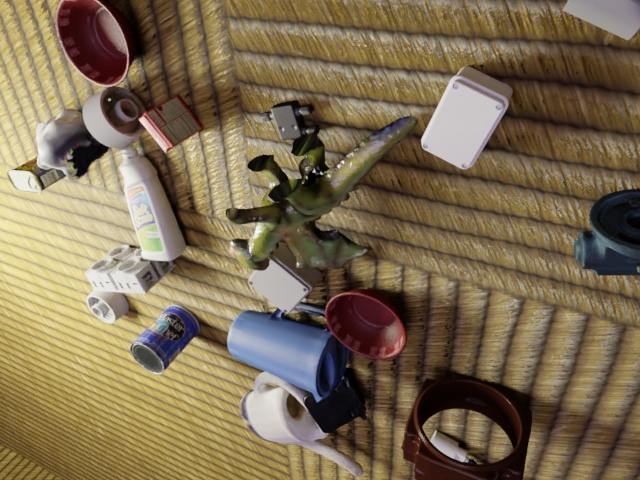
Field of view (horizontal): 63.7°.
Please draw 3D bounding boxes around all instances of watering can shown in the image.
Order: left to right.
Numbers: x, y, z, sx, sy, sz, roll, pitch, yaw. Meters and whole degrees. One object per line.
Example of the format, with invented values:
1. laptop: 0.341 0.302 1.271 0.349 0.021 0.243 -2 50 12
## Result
1. watering can: -0.058 0.454 1.249 0.222 0.106 0.344 -22 109 41

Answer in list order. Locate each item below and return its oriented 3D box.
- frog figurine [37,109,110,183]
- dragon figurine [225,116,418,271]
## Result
1. frog figurine: -0.534 -0.210 1.056 0.160 0.123 0.136 36 101 15
2. dragon figurine: 0.003 -0.044 0.866 0.408 0.125 0.238 -18 135 20
